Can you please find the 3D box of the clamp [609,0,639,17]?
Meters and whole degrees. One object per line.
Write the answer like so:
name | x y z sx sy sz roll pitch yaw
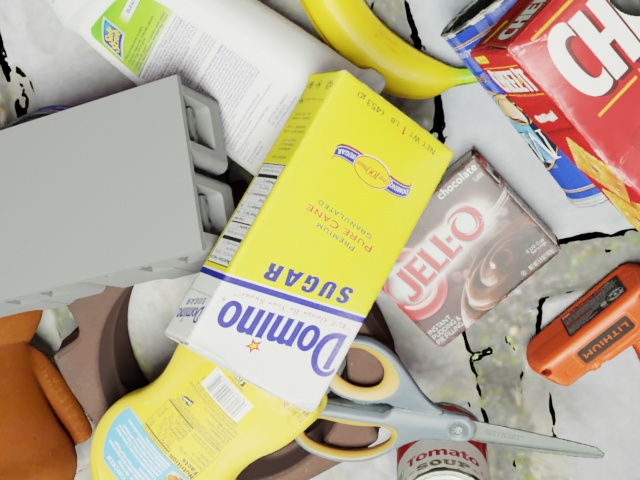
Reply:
clamp | 0.151 -0.222 0.546 0.164 0.036 0.210 -40 57 1

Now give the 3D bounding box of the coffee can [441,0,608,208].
coffee can | 0.158 -0.106 0.666 0.103 0.102 0.140 -38 100 13

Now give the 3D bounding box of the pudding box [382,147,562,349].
pudding box | 0.094 0.006 0.737 0.114 0.039 0.090 -42 99 14

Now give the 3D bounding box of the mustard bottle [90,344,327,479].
mustard bottle | -0.091 0.132 0.689 0.192 0.058 0.096 -45 85 15

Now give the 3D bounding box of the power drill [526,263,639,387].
power drill | 0.234 0.124 0.753 0.184 0.057 0.187 -43 102 11

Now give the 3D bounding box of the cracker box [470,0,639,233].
cracker box | 0.217 -0.085 0.585 0.213 0.072 0.164 44 89 -13

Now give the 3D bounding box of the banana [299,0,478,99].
banana | 0.022 -0.160 0.699 0.069 0.037 0.197 -42 101 -5

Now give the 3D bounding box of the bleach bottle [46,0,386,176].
bleach bottle | -0.087 -0.136 0.688 0.251 0.068 0.103 37 124 -1

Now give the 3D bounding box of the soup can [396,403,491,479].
soup can | 0.087 0.167 0.752 0.068 0.102 0.068 1 106 5

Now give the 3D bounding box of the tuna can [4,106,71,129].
tuna can | -0.184 -0.050 0.746 0.086 0.033 0.086 1 106 4

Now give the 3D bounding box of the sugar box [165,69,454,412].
sugar box | -0.004 0.001 0.611 0.093 0.048 0.176 32 79 -26

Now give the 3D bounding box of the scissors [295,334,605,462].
scissors | 0.081 0.104 0.691 0.202 0.016 0.096 -4 106 5
